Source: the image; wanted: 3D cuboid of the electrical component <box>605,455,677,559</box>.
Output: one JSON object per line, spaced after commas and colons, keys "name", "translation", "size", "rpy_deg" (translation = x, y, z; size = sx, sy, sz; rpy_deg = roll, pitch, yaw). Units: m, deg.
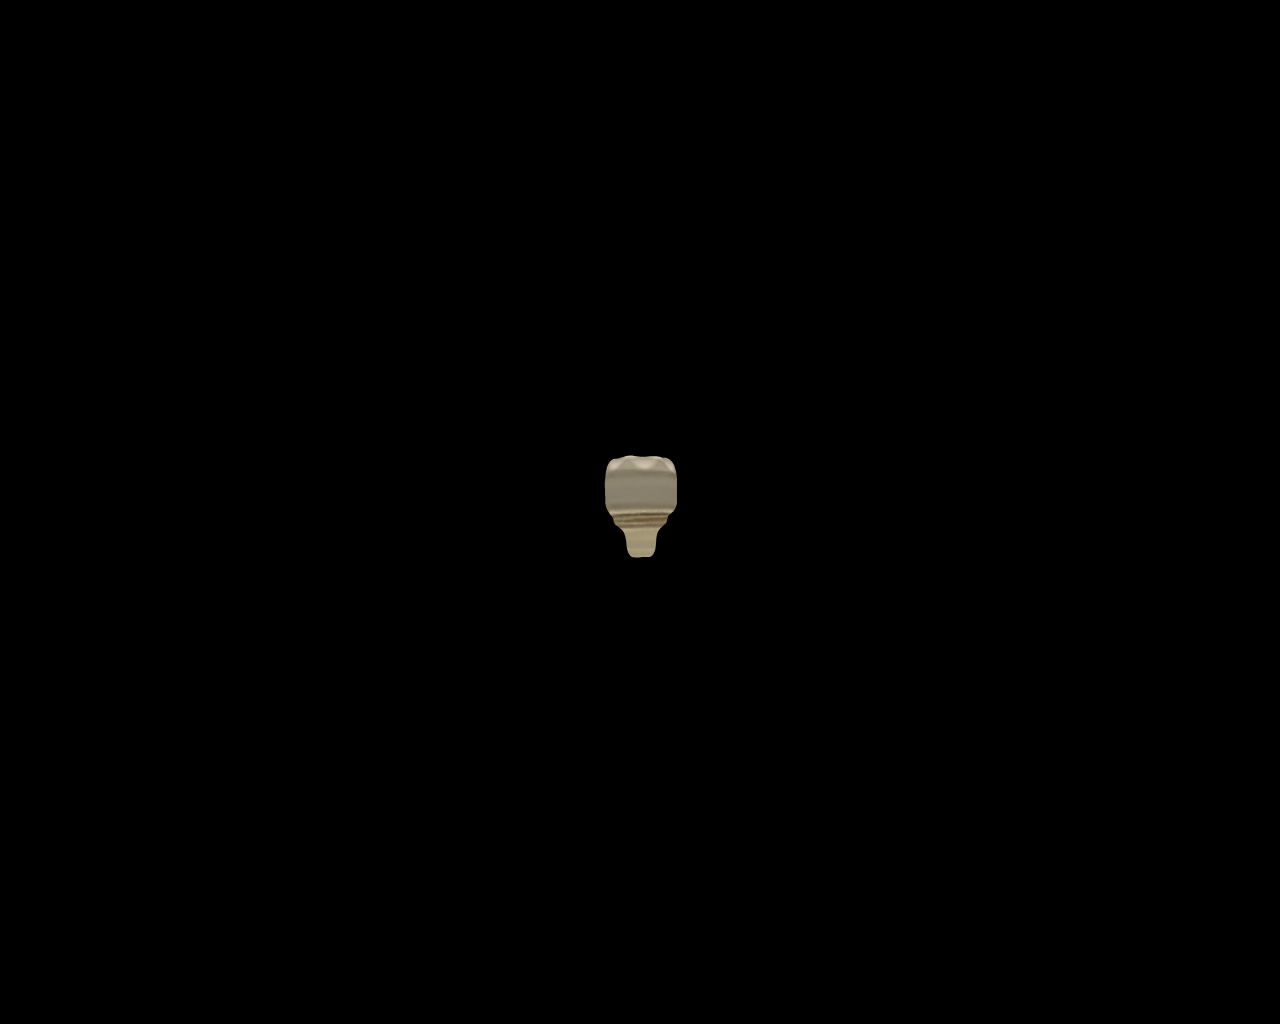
{"name": "electrical component", "translation": [0.001, -0.003, 0.650], "size": [0.043, 0.062, 0.043], "rpy_deg": [0, -2, 0]}
